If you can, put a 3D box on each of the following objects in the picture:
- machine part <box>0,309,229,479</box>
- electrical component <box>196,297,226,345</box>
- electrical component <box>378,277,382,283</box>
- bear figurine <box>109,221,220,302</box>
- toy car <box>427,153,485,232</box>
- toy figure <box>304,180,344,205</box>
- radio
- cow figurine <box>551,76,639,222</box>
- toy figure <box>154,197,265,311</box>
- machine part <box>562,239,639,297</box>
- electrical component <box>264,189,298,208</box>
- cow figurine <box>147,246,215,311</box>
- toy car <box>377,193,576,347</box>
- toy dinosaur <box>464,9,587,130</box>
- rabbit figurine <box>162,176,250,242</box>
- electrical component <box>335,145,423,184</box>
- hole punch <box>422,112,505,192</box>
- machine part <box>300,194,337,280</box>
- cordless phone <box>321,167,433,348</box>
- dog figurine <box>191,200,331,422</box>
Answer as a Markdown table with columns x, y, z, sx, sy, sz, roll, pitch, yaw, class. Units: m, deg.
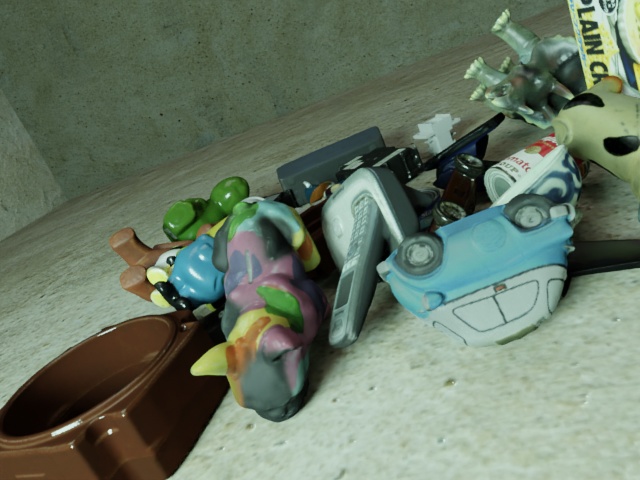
| x | y | z | sx | sy | sz | roll | pitch | yaw | class |
| --- | --- | --- | --- | --- | --- | --- | --- | --- | --- |
| -0.208 | 0.159 | 0.531 | 0.201 | 0.087 | 0.201 | -15 | 20 | 25 | machine part |
| -0.122 | 0.095 | 0.661 | 0.078 | 0.045 | 0.102 | -25 | 19 | -8 | electrical component |
| 0.079 | 0.021 | 0.658 | 0.063 | 0.021 | 0.094 | -1 | 30 | 47 | electrical component |
| -0.206 | 0.018 | 0.848 | 0.196 | 0.131 | 0.120 | -27 | 55 | 1 | bear figurine |
| 0.151 | -0.027 | 0.613 | 0.053 | 0.089 | 0.202 | 26 | 35 | 7 | toy car |
| 0.025 | -0.076 | 0.912 | 0.155 | 0.064 | 0.058 | 1 | 44 | 48 | toy figure |
| 0.028 | -0.146 | 1.082 | 0.230 | 0.073 | 0.131 | -23 | 20 | 5 | radio |
| 0.320 | -0.091 | 0.537 | 0.127 | 0.085 | 0.195 | -26 | 42 | -16 | cow figurine |
| -0.117 | 0.017 | 0.658 | 0.180 | 0.082 | 0.089 | -45 | 16 | -24 | toy figure |
| 0.241 | 0.017 | 0.464 | 0.139 | 0.039 | 0.084 | -9 | 19 | 40 | machine part |
| -0.097 | -0.045 | 0.996 | 0.075 | 0.047 | 0.119 | -13 | 21 | 30 | electrical component |
| -0.146 | 0.046 | 0.748 | 0.167 | 0.068 | 0.098 | 3 | 34 | 10 | cow figurine |
| 0.137 | 0.034 | 0.440 | 0.162 | 0.103 | 0.109 | -21 | -18 | 18 | toy car |
| 0.345 | -0.236 | 0.856 | 0.131 | 0.192 | 0.404 | -54 | -20 | 18 | toy dinosaur |
| -0.195 | -0.041 | 1.001 | 0.170 | 0.121 | 0.159 | -47 | 5 | -19 | rabbit figurine |
| 0.098 | -0.118 | 0.951 | 0.115 | 0.058 | 0.134 | -32 | 21 | -28 | electrical component |
| 0.217 | -0.107 | 0.747 | 0.116 | 0.092 | 0.142 | -29 | 7 | 33 | hole punch |
| -0.001 | -0.002 | 0.725 | 0.179 | 0.056 | 0.179 | -32 | 15 | 10 | machine part |
| 0.036 | 0.031 | 0.552 | 0.146 | 0.089 | 0.184 | -42 | 26 | 61 | cordless phone |
| -0.055 | 0.057 | 0.504 | 0.109 | 0.191 | 0.219 | -15 | 5 | 6 | dog figurine |
